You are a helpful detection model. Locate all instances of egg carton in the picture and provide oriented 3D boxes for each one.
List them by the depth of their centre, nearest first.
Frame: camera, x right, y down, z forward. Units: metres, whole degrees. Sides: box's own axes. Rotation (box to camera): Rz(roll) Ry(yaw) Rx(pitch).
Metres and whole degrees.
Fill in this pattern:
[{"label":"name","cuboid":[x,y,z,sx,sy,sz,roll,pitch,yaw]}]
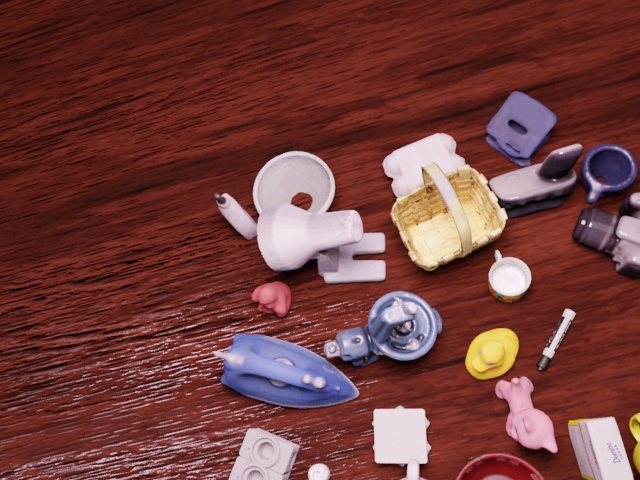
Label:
[{"label":"egg carton","cuboid":[0.206,-0.143,1.129,0.150,0.069,0.107,-23,69,4]}]

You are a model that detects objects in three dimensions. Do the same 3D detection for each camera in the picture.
[{"label":"camera","cuboid":[0.529,-0.025,1.008,0.136,0.101,0.143,22,78,17]}]

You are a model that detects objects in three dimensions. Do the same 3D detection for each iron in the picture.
[{"label":"iron","cuboid":[-0.062,0.238,1.025,0.257,0.142,0.119,11,75,15]}]

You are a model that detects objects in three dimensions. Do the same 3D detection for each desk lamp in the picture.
[{"label":"desk lamp","cuboid":[0.010,0.004,1.046,0.203,0.214,0.118,-4,72,11]}]

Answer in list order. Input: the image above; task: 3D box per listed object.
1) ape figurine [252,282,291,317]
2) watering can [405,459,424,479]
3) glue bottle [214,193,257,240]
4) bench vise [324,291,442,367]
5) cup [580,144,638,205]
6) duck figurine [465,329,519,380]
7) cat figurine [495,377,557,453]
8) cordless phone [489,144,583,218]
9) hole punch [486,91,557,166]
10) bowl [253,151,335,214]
[{"label":"ape figurine","cuboid":[-0.094,0.111,1.098,0.076,0.092,0.077,-41,69,-3]},{"label":"watering can","cuboid":[0.145,0.438,0.890,0.101,0.194,0.172,-21,70,5]},{"label":"glue bottle","cuboid":[-0.172,-0.057,1.125,0.037,0.173,0.078,-39,69,-2]},{"label":"bench vise","cuboid":[0.110,0.164,0.971,0.207,0.220,0.121,-36,69,-1]},{"label":"cup","cuboid":[0.509,-0.104,1.041,0.091,0.095,0.118,28,80,19]},{"label":"duck figurine","cuboid":[0.300,0.194,0.994,0.104,0.086,0.077,-41,69,-3]},{"label":"cat figurine","cuboid":[0.338,0.287,0.939,0.067,0.118,0.128,-16,70,7]},{"label":"cordless phone","cuboid":[0.386,-0.119,1.023,0.147,0.185,0.094,-19,70,6]},{"label":"hole punch","cuboid":[0.386,-0.213,1.103,0.108,0.091,0.101,41,84,20]},{"label":"bowl","cuboid":[-0.047,-0.090,1.162,0.167,0.075,0.167,-3,72,11]}]
